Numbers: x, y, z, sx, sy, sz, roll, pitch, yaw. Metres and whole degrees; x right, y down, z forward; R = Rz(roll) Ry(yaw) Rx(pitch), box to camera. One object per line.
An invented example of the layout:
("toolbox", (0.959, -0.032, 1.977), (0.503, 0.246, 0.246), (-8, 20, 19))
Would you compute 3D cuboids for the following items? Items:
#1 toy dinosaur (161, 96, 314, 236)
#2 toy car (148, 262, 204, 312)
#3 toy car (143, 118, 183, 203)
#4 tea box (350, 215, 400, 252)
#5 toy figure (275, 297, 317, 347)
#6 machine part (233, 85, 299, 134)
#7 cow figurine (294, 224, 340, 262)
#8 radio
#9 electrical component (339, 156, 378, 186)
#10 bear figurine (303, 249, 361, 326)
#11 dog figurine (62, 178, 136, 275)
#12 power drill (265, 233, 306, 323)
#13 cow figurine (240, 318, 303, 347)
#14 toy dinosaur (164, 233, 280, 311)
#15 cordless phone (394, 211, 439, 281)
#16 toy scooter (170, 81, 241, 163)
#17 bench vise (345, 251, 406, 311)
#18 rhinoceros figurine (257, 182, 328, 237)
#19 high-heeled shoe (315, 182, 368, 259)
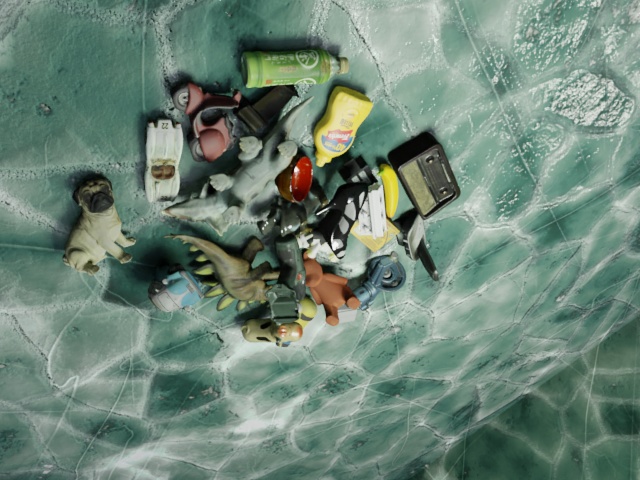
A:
("toy dinosaur", (-0.156, -0.150, 1.196), (0.405, 0.192, 0.131), (-43, 101, -4))
("toy car", (-0.367, 0.120, 1.309), (0.103, 0.162, 0.109), (-46, 124, -29))
("toy car", (-0.335, -0.165, 1.143), (0.073, 0.056, 0.201), (-3, 132, -24))
("tea box", (0.130, -0.050, 1.468), (0.098, 0.068, 0.169), (-39, 136, 12))
("toy figure", (-0.076, 0.247, 1.638), (0.089, 0.082, 0.180), (1, 126, -43))
("machine part", (-0.113, -0.291, 1.149), (0.139, 0.039, 0.084), (-34, 131, 9))
("cow figurine", (-0.003, -0.003, 1.446), (0.167, 0.068, 0.098), (13, 124, -34))
("radio", (0.282, -0.168, 1.428), (0.131, 0.073, 0.229), (-33, 137, 5))
("electrical component", (0.088, -0.170, 1.351), (0.075, 0.048, 0.119), (-37, 135, 9))
("bear figurine", (0.005, 0.128, 1.510), (0.120, 0.132, 0.195), (-40, 122, 12))
("dog figurine", (-0.509, -0.035, 1.165), (0.172, 0.121, 0.190), (-23, 122, -10))
("power drill", (-0.075, 0.115, 1.360), (0.086, 0.207, 0.231), (0, 123, 13))
("cow figurine", (-0.137, 0.257, 1.533), (0.195, 0.085, 0.127), (-3, 173, 26))
("toy dinosaur", (-0.219, 0.091, 1.403), (0.199, 0.105, 0.470), (-29, 137, 2))
("cordless phone", (0.287, 0.022, 1.529), (0.089, 0.184, 0.146), (-21, 136, 0))
("toy scooter", (-0.219, -0.248, 1.110), (0.135, 0.075, 0.183), (-17, 131, -8))
("bench vise", (0.169, 0.110, 1.585), (0.224, 0.129, 0.240), (-18, 154, -21))
("rhinoceros figurine", (-0.067, -0.072, 1.326), (0.190, 0.112, 0.073), (-36, 167, -10))
("high-heeled shoe", (0.071, -0.047, 1.347), (0.145, 0.086, 0.248), (-29, 146, -2))
